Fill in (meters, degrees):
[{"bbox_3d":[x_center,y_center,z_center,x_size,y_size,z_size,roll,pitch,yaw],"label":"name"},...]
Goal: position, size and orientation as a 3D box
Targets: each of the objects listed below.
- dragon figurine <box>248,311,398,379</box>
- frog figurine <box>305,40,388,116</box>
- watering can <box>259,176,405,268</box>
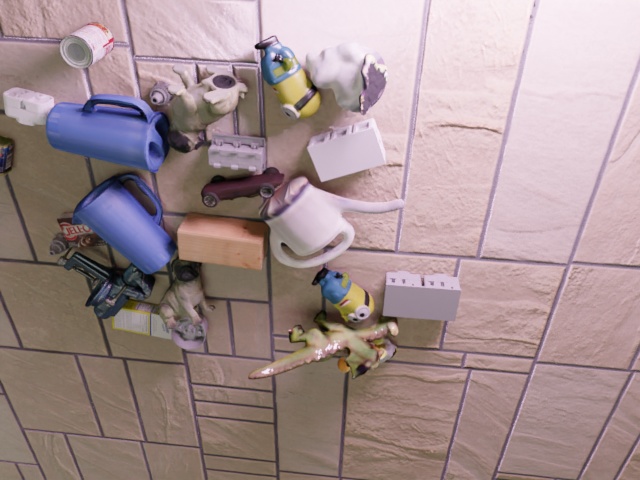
[{"bbox_3d":[0.042,0.284,1.315,0.243,0.415,0.121,6,118,51],"label":"dragon figurine"},{"bbox_3d":[0.050,-0.332,1.042,0.161,0.124,0.134,26,142,34],"label":"frog figurine"},{"bbox_3d":[0.004,-0.061,1.204,0.343,0.106,0.222,-34,113,25],"label":"watering can"}]
